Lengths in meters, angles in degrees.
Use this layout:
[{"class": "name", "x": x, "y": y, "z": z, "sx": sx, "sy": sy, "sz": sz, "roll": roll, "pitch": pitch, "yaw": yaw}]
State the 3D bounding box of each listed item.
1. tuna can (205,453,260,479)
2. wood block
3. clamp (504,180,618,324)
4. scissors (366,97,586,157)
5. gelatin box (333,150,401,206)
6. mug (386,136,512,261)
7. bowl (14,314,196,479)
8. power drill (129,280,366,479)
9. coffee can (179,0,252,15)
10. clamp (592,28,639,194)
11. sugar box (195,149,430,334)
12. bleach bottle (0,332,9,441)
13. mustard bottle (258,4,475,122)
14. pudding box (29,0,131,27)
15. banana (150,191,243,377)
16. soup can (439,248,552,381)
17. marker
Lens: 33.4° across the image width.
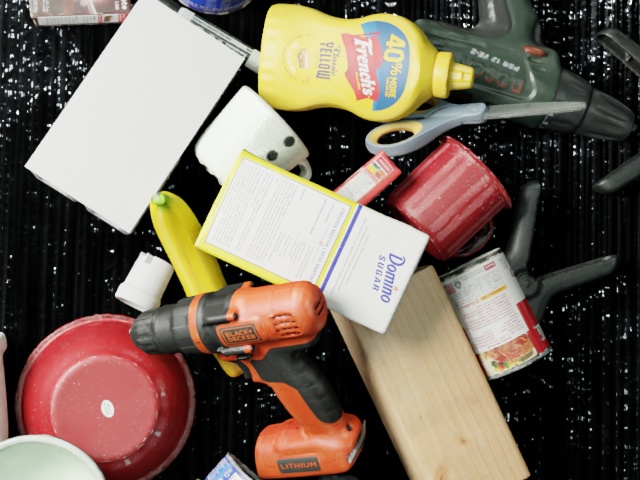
[{"class": "tuna can", "x": -0.061, "y": 0.229, "z": 0.941, "sx": 0.086, "sy": 0.086, "sz": 0.033, "roll": 43, "pitch": 83, "yaw": -4}, {"class": "wood block", "x": 0.097, "y": 0.135, "z": 0.970, "sx": 0.090, "sy": 0.091, "sz": 0.206, "roll": -25, "pitch": 90, "yaw": -10}, {"class": "clamp", "x": 0.203, "y": 0.043, "z": 1.019, "sx": 0.120, "sy": 0.039, "sz": 0.171, "roll": 33, "pitch": 88, "yaw": -1}, {"class": "scissors", "x": 0.126, "y": -0.102, "z": 0.958, "sx": 0.096, "sy": 0.202, "sz": 0.016, "roll": -55, "pitch": 140, "yaw": -34}, {"class": "gelatin box", "x": 0.031, "y": -0.042, "z": 0.972, "sx": 0.073, "sy": 0.089, "sz": 0.030, "roll": -40, "pitch": 90, "yaw": -9}, {"class": "mug", "x": 0.121, "y": -0.028, "z": 0.993, "sx": 0.081, "sy": 0.093, "sz": 0.117, "roll": -43, "pitch": 130, "yaw": -4}, {"class": "bowl", "x": -0.189, "y": 0.146, "z": 0.942, "sx": 0.162, "sy": 0.055, "sz": 0.162, "roll": 1, "pitch": 87, "yaw": -9}, {"class": "power drill", "x": -0.055, "y": 0.122, "z": 0.917, "sx": 0.185, "sy": 0.057, "sz": 0.187, "roll": -10, "pitch": 122, "yaw": 28}, {"class": "coffee can", "x": -0.089, "y": -0.268, "z": 0.941, "sx": 0.102, "sy": 0.140, "sz": 0.103, "roll": 1, "pitch": 86, "yaw": -9}, {"class": "clamp", "x": 0.365, "y": -0.133, "z": 1.057, "sx": 0.210, "sy": 0.036, "sz": 0.164, "roll": -4, "pitch": 88, "yaw": -6}, {"class": "sugar box", "x": -0.006, "y": 0.001, "z": 0.901, "sx": 0.176, "sy": 0.048, "sz": 0.093, "roll": 26, "pitch": 91, "yaw": 1}, {"class": "bleach bottle", "x": -0.307, "y": 0.210, "z": 0.917, "sx": 0.102, "sy": 0.068, "sz": 0.251, "roll": -7, "pitch": 90, "yaw": -9}, {"class": "mustard bottle", "x": 0.043, "y": -0.157, "z": 0.965, "sx": 0.192, "sy": 0.058, "sz": 0.096, "roll": 8, "pitch": 96, "yaw": 12}, {"class": "pudding box", "x": -0.220, "y": -0.253, "z": 0.971, "sx": 0.090, "sy": 0.039, "sz": 0.113, "roll": -5, "pitch": 87, "yaw": -10}, {"class": "banana", "x": -0.111, "y": 0.031, "z": 0.949, "sx": 0.037, "sy": 0.069, "sz": 0.198, "roll": -16, "pitch": 118, "yaw": 12}, {"class": "soup can", "x": 0.155, "y": 0.067, "z": 0.963, "sx": 0.068, "sy": 0.068, "sz": 0.102, "roll": -26, "pitch": 87, "yaw": -10}, {"class": "marker", "x": -0.105, "y": -0.194, "z": 0.996, "sx": 0.121, "sy": 0.020, "sz": 0.020, "roll": 30, "pitch": 82, "yaw": -6}]
